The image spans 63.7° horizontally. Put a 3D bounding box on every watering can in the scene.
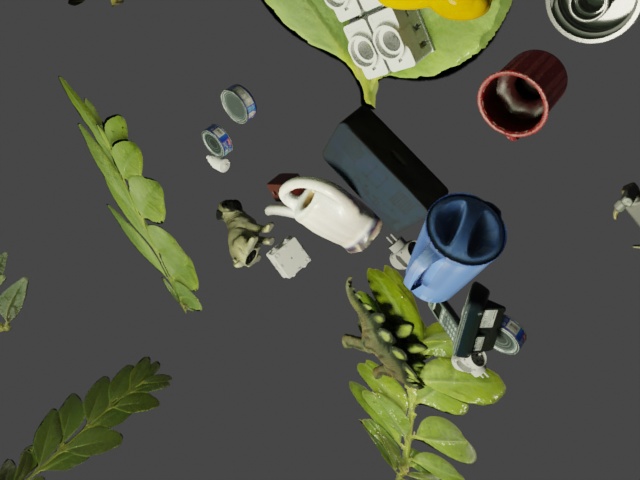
[{"bbox_3d":[0.003,-0.057,1.132,0.223,0.105,0.345,31,164,-14],"label":"watering can"}]

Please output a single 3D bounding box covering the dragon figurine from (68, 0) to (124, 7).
[{"bbox_3d":[-0.480,-0.628,1.056,0.410,0.123,0.241,5,106,65],"label":"dragon figurine"}]
